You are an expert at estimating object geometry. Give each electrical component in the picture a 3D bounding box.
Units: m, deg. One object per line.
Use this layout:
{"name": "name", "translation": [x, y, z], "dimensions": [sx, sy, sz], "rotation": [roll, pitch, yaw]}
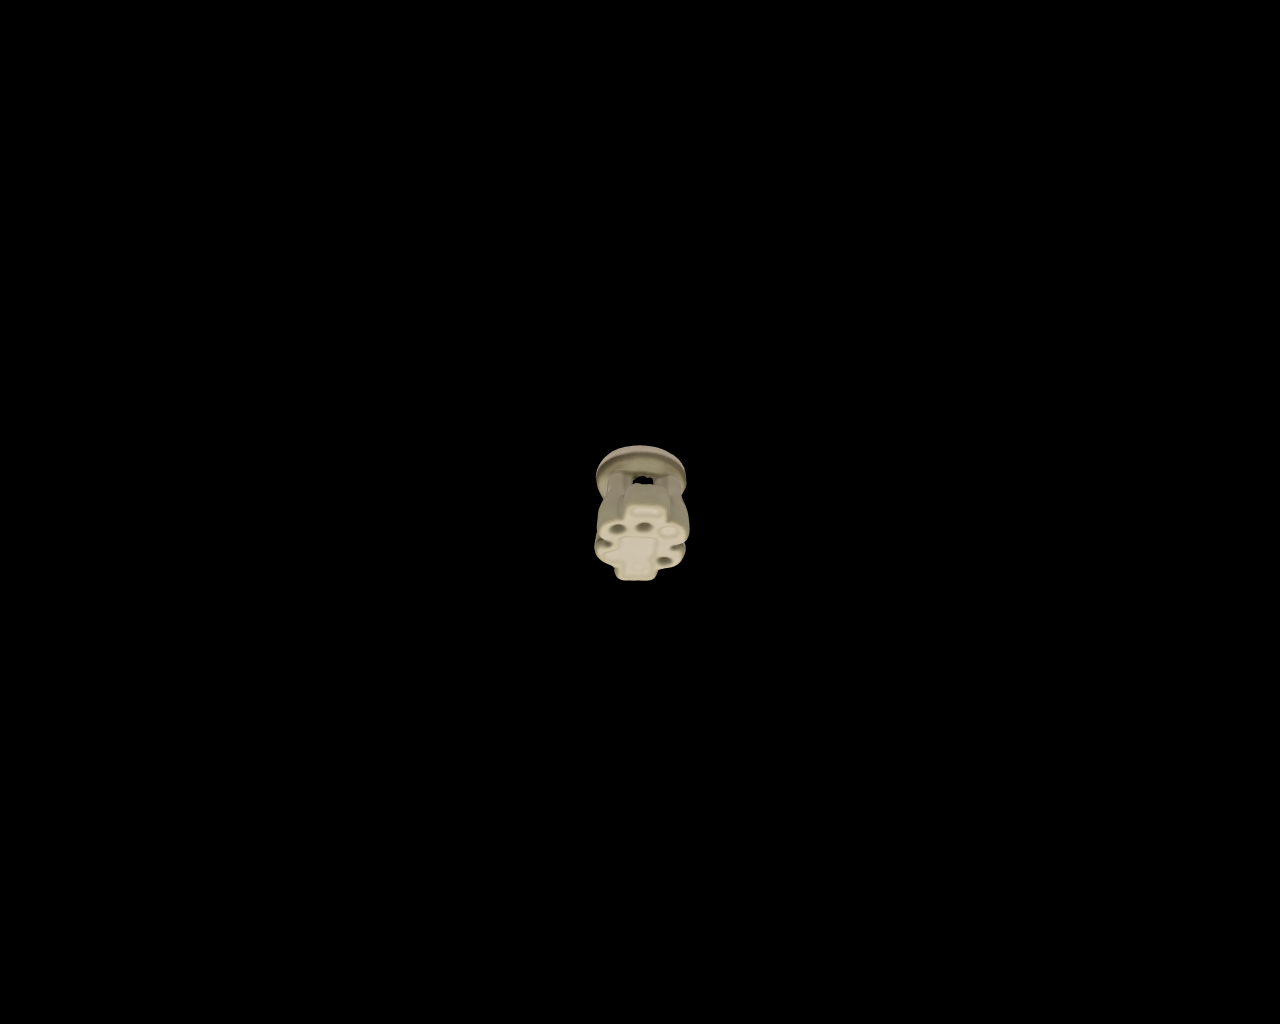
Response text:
{"name": "electrical component", "translation": [0.001, -0.003, 0.650], "dimensions": [0.058, 0.057, 0.078], "rotation": [3, -37, -4]}
